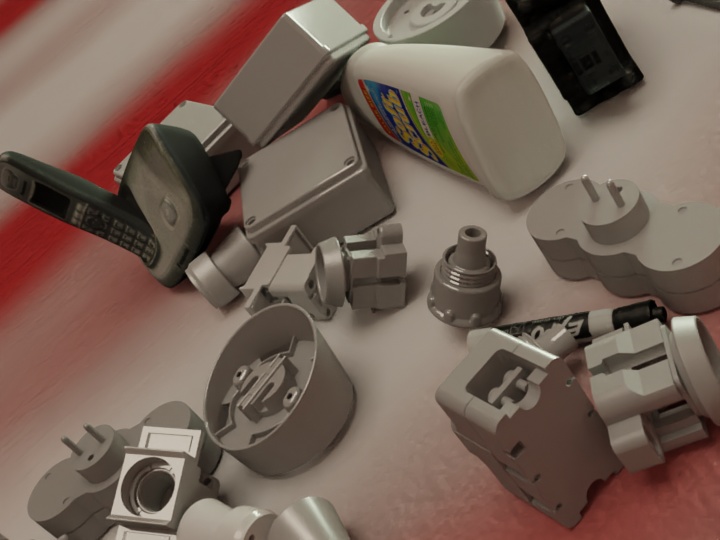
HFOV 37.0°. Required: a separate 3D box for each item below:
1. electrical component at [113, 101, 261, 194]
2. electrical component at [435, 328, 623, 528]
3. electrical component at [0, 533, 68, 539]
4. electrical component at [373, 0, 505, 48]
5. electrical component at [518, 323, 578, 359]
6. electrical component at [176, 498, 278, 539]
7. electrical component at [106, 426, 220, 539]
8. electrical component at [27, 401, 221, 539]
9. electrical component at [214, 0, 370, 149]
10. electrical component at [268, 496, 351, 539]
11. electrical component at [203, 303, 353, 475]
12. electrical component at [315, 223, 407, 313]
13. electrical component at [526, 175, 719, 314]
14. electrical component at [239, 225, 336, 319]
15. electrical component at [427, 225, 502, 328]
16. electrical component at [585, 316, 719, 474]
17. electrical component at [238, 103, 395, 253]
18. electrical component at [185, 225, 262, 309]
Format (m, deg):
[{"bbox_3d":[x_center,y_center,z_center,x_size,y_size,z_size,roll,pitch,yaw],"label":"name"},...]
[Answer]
[{"bbox_3d":[-0.162,-0.100,1.014,0.108,0.056,0.109,-48,35,-15],"label":"electrical component"},{"bbox_3d":[0.084,0.079,0.546,0.050,0.089,0.056,-47,35,-13],"label":"electrical component"},{"bbox_3d":[-0.224,0.206,0.716,0.077,0.047,0.065,-37,34,1],"label":"electrical component"},{"bbox_3d":[0.072,-0.209,0.924,0.108,0.060,0.108,-24,36,19],"label":"electrical component"},{"bbox_3d":[0.094,0.056,0.606,0.062,0.043,0.043,-39,34,-5],"label":"electrical component"},{"bbox_3d":[-0.074,0.161,0.635,0.055,0.045,0.045,-1,48,41],"label":"electrical component"},{"bbox_3d":[-0.119,0.142,0.672,0.042,0.063,0.081,1,65,21],"label":"electrical component"},{"bbox_3d":[-0.172,0.130,0.733,0.138,0.073,0.052,-29,35,12],"label":"electrical component"},{"bbox_3d":[-0.056,-0.169,0.909,0.108,0.056,0.108,-46,2,29],"label":"electrical component"},{"bbox_3d":[-0.017,0.160,0.588,0.044,0.044,0.065,-43,39,-8],"label":"electrical component"},{"bbox_3d":[-0.055,0.079,0.696,0.099,0.064,0.099,-24,36,19],"label":"electrical component"},{"bbox_3d":[0.000,0.000,0.737,0.055,0.066,0.048,-6,33,-11],"label":"electrical component"},{"bbox_3d":[0.151,-0.027,0.625,0.052,0.073,0.138,-49,35,-16],"label":"electrical component"},{"bbox_3d":[-0.046,0.010,0.791,0.064,0.042,0.081,-2,48,39],"label":"electrical component"},{"bbox_3d":[0.067,0.002,0.671,0.048,0.062,0.048,2,37,-1],"label":"electrical component"},{"bbox_3d":[0.152,0.057,0.540,0.057,0.058,0.078,-26,35,23],"label":"electrical component"},{"bbox_3d":[-0.037,-0.066,0.859,0.109,0.056,0.108,-30,34,11],"label":"electrical component"},{"bbox_3d":[-0.105,-0.002,0.855,0.055,0.045,0.045,-39,34,-1],"label":"electrical component"}]
